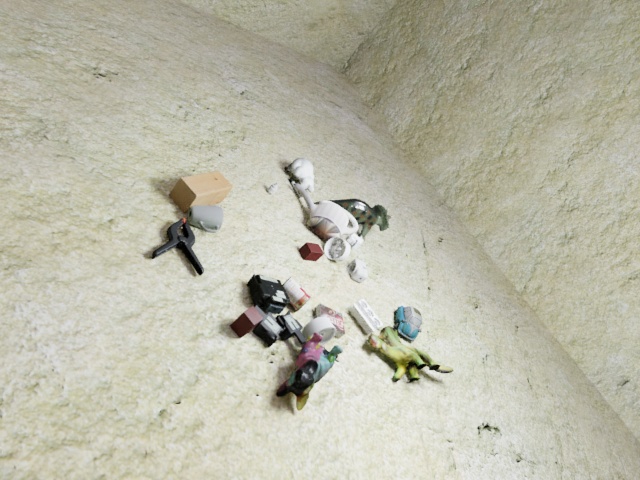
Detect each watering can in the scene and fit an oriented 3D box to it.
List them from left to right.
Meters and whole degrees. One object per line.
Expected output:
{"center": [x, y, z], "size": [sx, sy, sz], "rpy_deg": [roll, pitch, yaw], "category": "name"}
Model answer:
{"center": [0.007, -0.114, 2.260], "size": [0.348, 0.102, 0.229], "rpy_deg": [30, 36, 1], "category": "watering can"}

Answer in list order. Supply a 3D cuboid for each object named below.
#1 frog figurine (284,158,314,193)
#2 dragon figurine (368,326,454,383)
{"center": [-0.071, -0.305, 2.408], "size": [0.162, 0.122, 0.135], "rpy_deg": [50, 6, 35], "category": "frog figurine"}
{"center": [0.330, 0.417, 1.970], "size": [0.408, 0.120, 0.247], "rpy_deg": [15, 31, -43], "category": "dragon figurine"}
